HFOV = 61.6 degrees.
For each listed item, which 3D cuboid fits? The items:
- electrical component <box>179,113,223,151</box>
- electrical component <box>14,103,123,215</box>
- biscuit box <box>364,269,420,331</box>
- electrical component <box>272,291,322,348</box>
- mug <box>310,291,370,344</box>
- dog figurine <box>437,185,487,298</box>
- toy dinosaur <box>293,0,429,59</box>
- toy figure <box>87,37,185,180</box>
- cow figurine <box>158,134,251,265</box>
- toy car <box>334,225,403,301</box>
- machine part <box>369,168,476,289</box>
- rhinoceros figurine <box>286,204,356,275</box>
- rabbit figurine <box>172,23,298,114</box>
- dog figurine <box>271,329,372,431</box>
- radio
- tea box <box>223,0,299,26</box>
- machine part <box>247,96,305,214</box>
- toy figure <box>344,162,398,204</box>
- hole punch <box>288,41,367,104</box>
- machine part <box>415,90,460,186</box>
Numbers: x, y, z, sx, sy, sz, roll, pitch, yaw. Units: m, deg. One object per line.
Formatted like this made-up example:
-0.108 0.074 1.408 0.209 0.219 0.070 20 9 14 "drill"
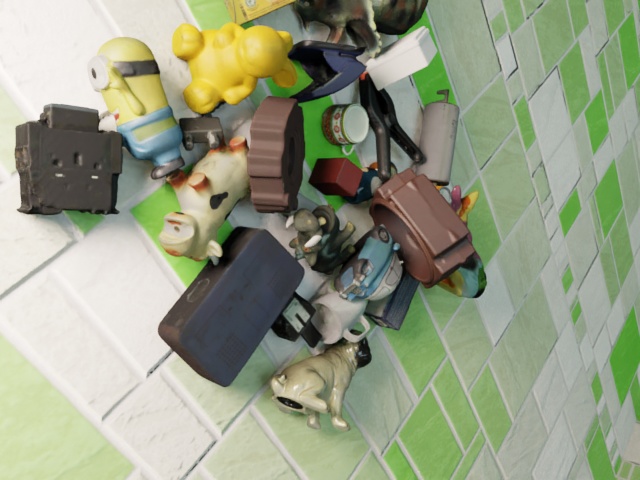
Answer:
-0.174 -0.158 0.773 0.063 0.094 0.021 -5 132 -16 "electrical component"
-0.307 -0.096 0.659 0.115 0.058 0.134 -4 98 -45 "electrical component"
0.167 0.083 1.119 0.062 0.059 0.202 43 66 -36 "biscuit box"
-0.045 0.136 0.934 0.075 0.048 0.119 -56 128 -24 "electrical component"
0.046 0.136 0.983 0.107 0.110 0.080 -28 137 -47 "mug"
0.302 -0.003 1.164 0.108 0.192 0.219 7 105 -37 "dog figurine"
0.133 -0.448 1.003 0.405 0.131 0.192 -26 126 -45 "toy dinosaur"
-0.234 -0.172 0.706 0.089 0.082 0.180 -46 119 -43 "toy figure"
-0.162 -0.052 0.779 0.195 0.086 0.127 -57 141 -34 "cow figurine"
0.100 0.055 0.986 0.103 0.109 0.162 37 41 -8 "toy car"
0.182 -0.017 1.003 0.087 0.201 0.201 -35 77 -11 "machine part"
-0.002 -0.003 0.908 0.112 0.073 0.190 -39 156 -8 "rhinoceros figurine"
-0.103 -0.248 0.758 0.162 0.173 0.121 -11 98 -38 "rabbit figurine"
0.004 0.224 0.970 0.172 0.121 0.190 49 48 -38 "dog figurine"
-0.133 0.095 0.833 0.131 0.073 0.229 52 59 -32 "radio"
-0.068 -0.403 0.816 0.170 0.068 0.098 -30 114 -19 "tea box"
-0.062 -0.129 0.824 0.179 0.056 0.179 4 91 -81 "machine part"
0.106 -0.116 1.046 0.154 0.058 0.064 -32 153 -38 "toy figure"
0.008 -0.273 0.887 0.116 0.142 0.092 -6 97 -24 "hole punch"
0.253 -0.204 1.157 0.079 0.079 0.243 12 87 -43 "machine part"
